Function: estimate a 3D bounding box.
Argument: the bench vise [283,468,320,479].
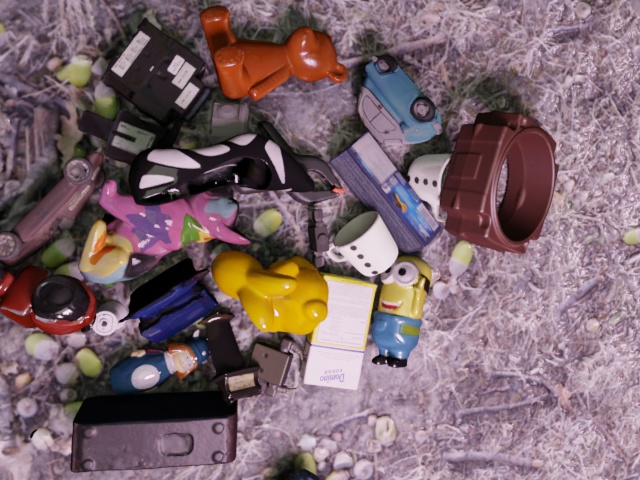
[{"bbox_3d":[-0.036,0.486,0.835,0.240,0.129,0.223,40,83,-3],"label":"bench vise"}]

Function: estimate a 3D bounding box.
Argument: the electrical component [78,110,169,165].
[{"bbox_3d":[-0.289,-0.150,0.792,0.119,0.048,0.074,16,89,-11],"label":"electrical component"}]

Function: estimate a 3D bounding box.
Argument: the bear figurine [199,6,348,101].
[{"bbox_3d":[-0.062,-0.277,0.794,0.196,0.131,0.120,-15,68,-4],"label":"bear figurine"}]

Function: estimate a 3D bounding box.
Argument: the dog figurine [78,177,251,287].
[{"bbox_3d":[-0.217,-0.007,0.785,0.219,0.108,0.191,16,88,-14],"label":"dog figurine"}]

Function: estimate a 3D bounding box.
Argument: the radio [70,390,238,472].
[{"bbox_3d":[-0.232,0.273,0.779,0.230,0.131,0.073,0,91,-12],"label":"radio"}]

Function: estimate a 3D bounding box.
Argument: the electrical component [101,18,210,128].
[{"bbox_3d":[-0.234,-0.236,0.795,0.134,0.058,0.115,37,87,-11],"label":"electrical component"}]

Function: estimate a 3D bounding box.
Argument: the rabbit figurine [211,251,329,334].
[{"bbox_3d":[-0.081,0.077,0.787,0.173,0.162,0.122,29,96,-16],"label":"rabbit figurine"}]

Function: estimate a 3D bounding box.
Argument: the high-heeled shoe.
[{"bbox_3d":[-0.127,-0.076,0.738,0.249,0.086,0.145,20,60,-15],"label":"high-heeled shoe"}]

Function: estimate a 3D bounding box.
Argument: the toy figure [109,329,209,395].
[{"bbox_3d":[-0.235,0.189,0.815,0.154,0.058,0.064,-18,134,-12],"label":"toy figure"}]

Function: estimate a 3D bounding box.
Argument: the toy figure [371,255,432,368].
[{"bbox_3d":[0.130,0.113,0.870,0.082,0.089,0.180,8,87,20],"label":"toy figure"}]

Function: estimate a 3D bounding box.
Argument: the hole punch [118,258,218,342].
[{"bbox_3d":[-0.212,0.098,0.789,0.142,0.116,0.092,-29,106,-8],"label":"hole punch"}]

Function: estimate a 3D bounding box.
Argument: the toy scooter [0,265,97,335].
[{"bbox_3d":[-0.379,0.088,0.734,0.184,0.135,0.075,15,58,9],"label":"toy scooter"}]

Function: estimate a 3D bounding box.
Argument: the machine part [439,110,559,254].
[{"bbox_3d":[0.290,-0.087,0.850,0.201,0.087,0.201,17,88,-44],"label":"machine part"}]

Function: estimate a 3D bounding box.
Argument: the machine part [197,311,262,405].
[{"bbox_3d":[-0.137,0.176,0.817,0.084,0.039,0.139,-5,65,-49],"label":"machine part"}]

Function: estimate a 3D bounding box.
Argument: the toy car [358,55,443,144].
[{"bbox_3d":[0.114,-0.207,0.847,0.103,0.109,0.161,-42,91,11],"label":"toy car"}]

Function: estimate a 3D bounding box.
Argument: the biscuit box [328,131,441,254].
[{"bbox_3d":[0.106,-0.071,0.861,0.202,0.063,0.059,51,58,-9],"label":"biscuit box"}]

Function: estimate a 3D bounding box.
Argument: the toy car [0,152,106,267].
[{"bbox_3d":[-0.374,-0.042,0.758,0.053,0.089,0.202,43,83,-5],"label":"toy car"}]

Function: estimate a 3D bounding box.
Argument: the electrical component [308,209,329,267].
[{"bbox_3d":[-0.002,-0.003,0.849,0.021,0.063,0.094,-6,95,-12],"label":"electrical component"}]

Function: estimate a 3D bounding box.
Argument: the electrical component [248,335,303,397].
[{"bbox_3d":[-0.072,0.201,0.856,0.078,0.045,0.102,11,87,17],"label":"electrical component"}]
